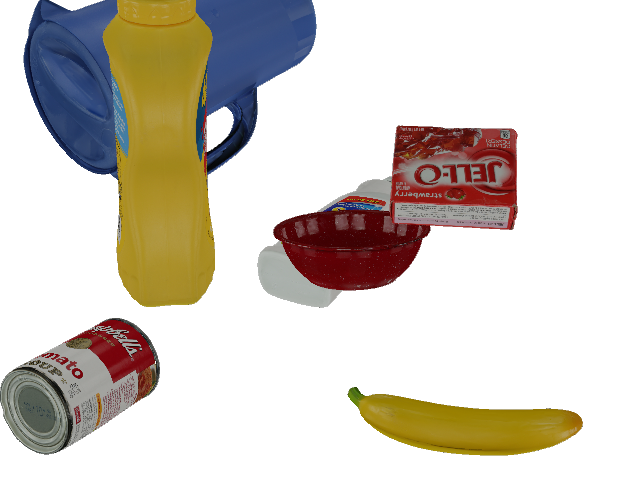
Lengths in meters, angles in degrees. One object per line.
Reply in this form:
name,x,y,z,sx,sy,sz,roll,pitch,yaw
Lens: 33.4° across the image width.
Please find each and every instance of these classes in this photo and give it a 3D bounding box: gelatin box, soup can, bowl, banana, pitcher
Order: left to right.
soup can,-0.177,0.106,0.787,0.069,0.068,0.102,0,16,31
pitcher,-0.116,-0.153,0.922,0.145,0.149,0.242,31,47,33
bowl,0.033,0.012,1.096,0.162,0.055,0.162,-2,15,0
gelatin box,0.096,-0.046,0.766,0.089,0.073,0.030,3,-37,7
banana,0.117,0.147,0.875,0.198,0.037,0.069,8,28,6

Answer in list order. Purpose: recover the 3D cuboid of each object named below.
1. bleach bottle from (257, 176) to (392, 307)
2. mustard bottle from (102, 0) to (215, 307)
bleach bottle,0.029,-0.013,1.321,0.103,0.068,0.250,14,36,25
mustard bottle,-0.088,-0.065,0.590,0.058,0.192,0.096,-2,31,-7
